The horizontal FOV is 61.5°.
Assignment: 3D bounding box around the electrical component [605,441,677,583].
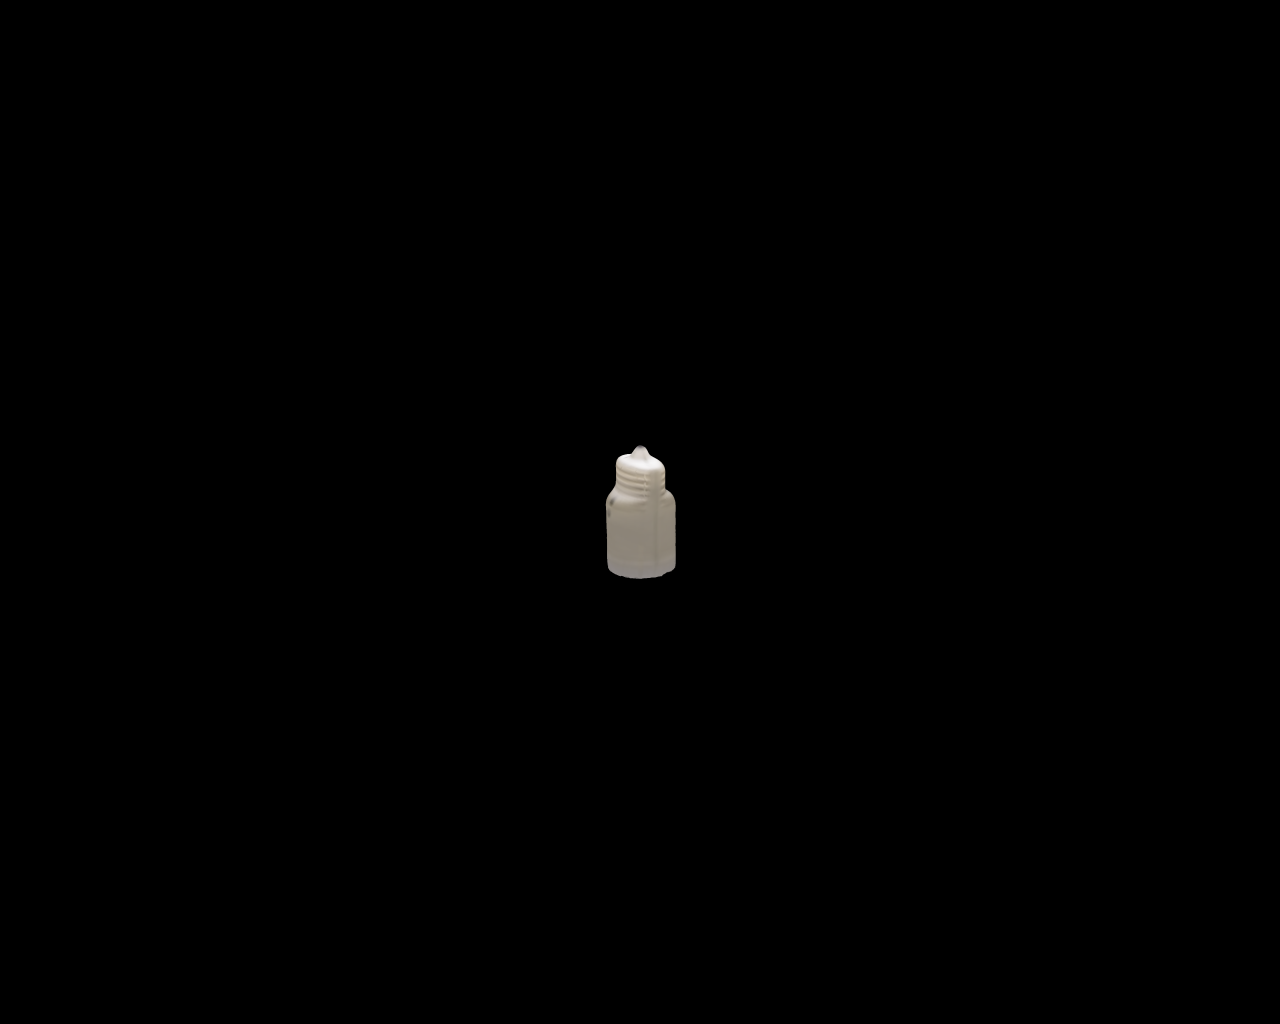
[{"bbox_3d":[0.001,-0.003,0.650,0.043,0.080,0.043,0,18,0],"label":"electrical component"}]
